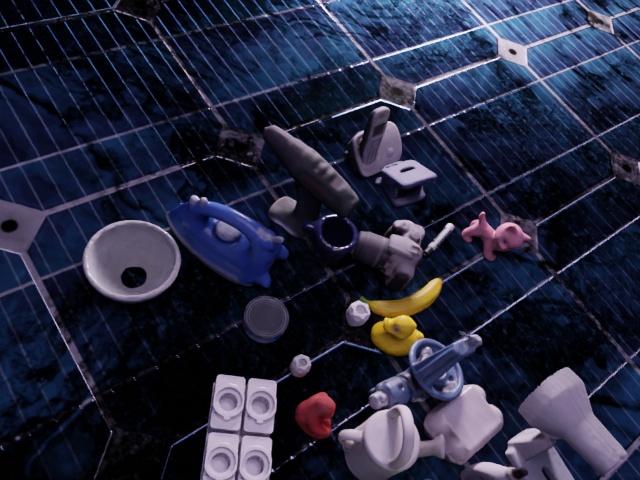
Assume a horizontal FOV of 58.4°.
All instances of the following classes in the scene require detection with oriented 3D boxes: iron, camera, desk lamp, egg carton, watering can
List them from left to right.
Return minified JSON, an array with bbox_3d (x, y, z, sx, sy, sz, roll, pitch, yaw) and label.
[{"bbox_3d":[-0.183,-0.021,1.104,0.258,0.141,0.119,29,55,1],"label":"iron"},{"bbox_3d":[0.144,0.014,1.213,0.137,0.100,0.143,21,55,-4],"label":"camera"},{"bbox_3d":[0.122,0.334,0.950,0.173,0.194,0.101,-8,62,-22],"label":"watering can"},{"bbox_3d":[0.268,0.340,1.069,0.151,0.069,0.107,-29,71,-30],"label":"egg carton"},{"bbox_3d":[0.430,0.355,1.025,0.118,0.213,0.203,-20,67,-27],"label":"desk lamp"}]

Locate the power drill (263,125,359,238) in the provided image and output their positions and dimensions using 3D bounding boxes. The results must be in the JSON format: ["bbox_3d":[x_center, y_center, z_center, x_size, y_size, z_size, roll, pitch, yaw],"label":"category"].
[{"bbox_3d":[-0.038,-0.103,1.162,0.229,0.208,0.076,34,55,5],"label":"power drill"}]

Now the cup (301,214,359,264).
[{"bbox_3d":[0.011,0.004,1.180,0.118,0.095,0.092,17,56,-7],"label":"cup"}]

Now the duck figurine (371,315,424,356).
[{"bbox_3d":[0.161,0.180,1.124,0.104,0.086,0.077,16,56,-8],"label":"duck figurine"}]

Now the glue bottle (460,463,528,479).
[{"bbox_3d":[0.303,0.410,0.974,0.037,0.173,0.078,-15,65,-25],"label":"glue bottle"}]

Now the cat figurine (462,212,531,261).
[{"bbox_3d":[0.406,-0.015,1.305,0.127,0.117,0.067,39,56,8],"label":"cat figurine"}]

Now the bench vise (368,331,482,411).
[{"bbox_3d":[0.193,0.247,1.012,0.121,0.219,0.208,43,57,11],"label":"bench vise"}]

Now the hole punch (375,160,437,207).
[{"bbox_3d":[0.200,-0.144,1.336,0.109,0.091,0.101,-20,67,-27],"label":"hole punch"}]

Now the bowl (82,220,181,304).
[{"bbox_3d":[-0.343,0.051,1.049,0.168,0.074,0.167,8,57,-13],"label":"bowl"}]

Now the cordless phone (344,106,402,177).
[{"bbox_3d":[0.143,-0.242,1.321,0.148,0.185,0.094,-32,73,-31],"label":"cordless phone"}]

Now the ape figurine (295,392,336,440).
[{"bbox_3d":[0.000,0.299,0.995,0.076,0.092,0.078,23,55,-3],"label":"ape figurine"}]
